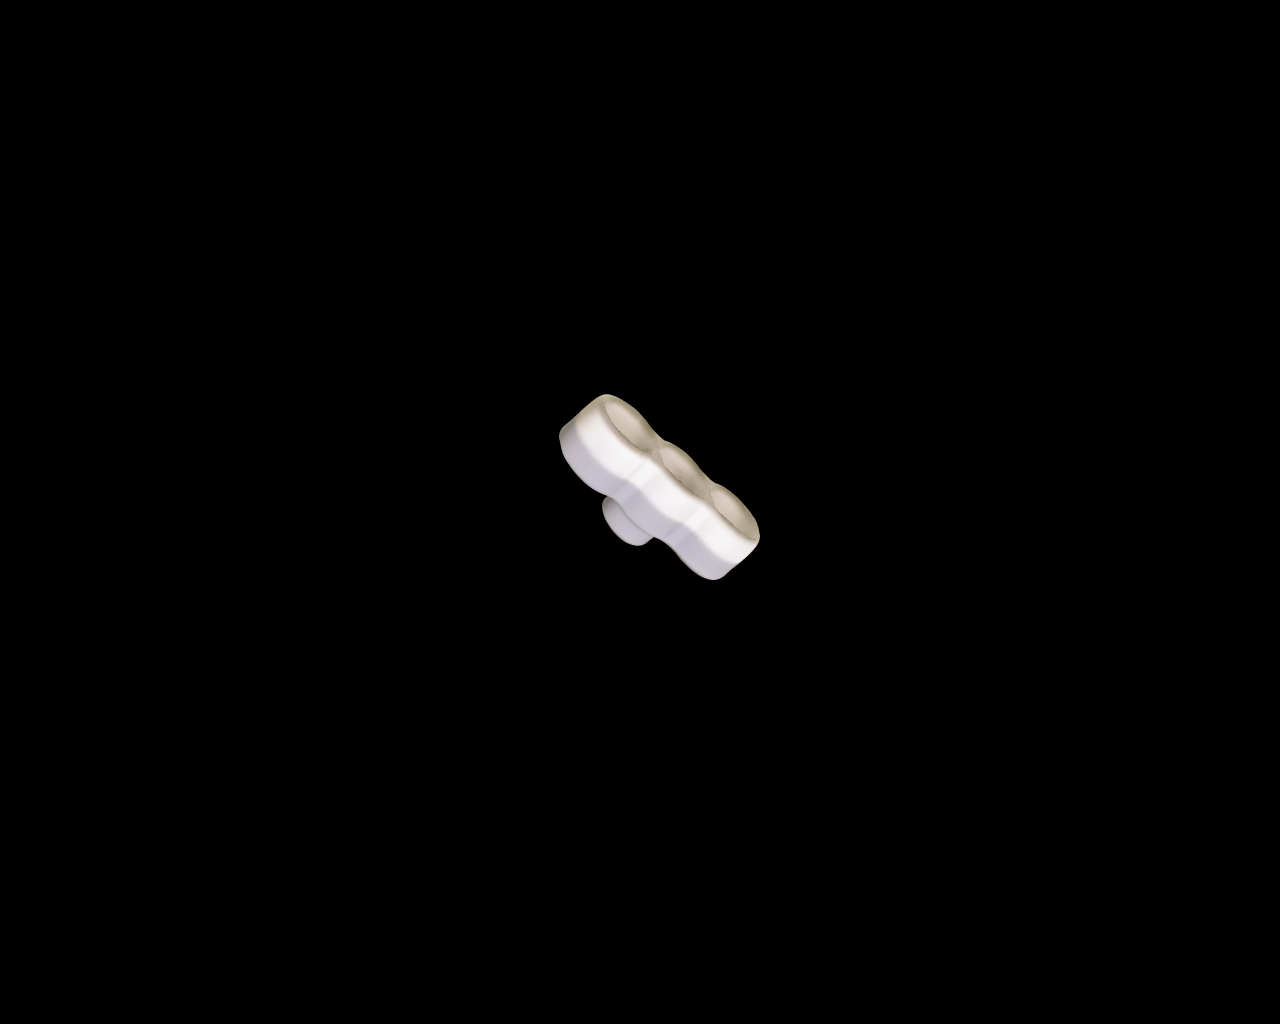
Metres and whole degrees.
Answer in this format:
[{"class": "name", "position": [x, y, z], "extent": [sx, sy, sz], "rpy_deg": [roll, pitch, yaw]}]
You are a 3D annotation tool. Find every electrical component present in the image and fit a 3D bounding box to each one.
[{"class": "electrical component", "position": [0.001, -0.003, 0.650], "extent": [0.138, 0.073, 0.052], "rpy_deg": [39, 24, -22]}]
